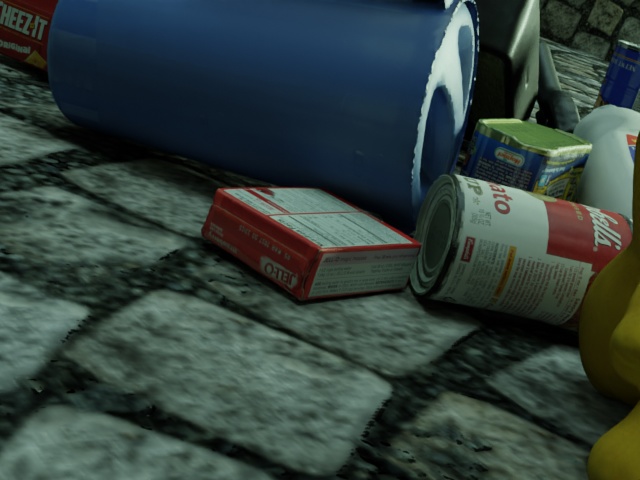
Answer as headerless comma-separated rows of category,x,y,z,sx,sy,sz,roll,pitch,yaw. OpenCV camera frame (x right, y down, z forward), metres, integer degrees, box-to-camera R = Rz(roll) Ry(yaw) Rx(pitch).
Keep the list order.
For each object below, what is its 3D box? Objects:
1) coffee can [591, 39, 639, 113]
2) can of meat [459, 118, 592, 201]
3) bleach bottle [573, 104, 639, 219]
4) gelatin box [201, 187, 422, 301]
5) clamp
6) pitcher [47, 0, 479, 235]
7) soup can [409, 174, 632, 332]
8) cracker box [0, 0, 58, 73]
coffee can,0.283,-0.091,0.929,0.102,0.140,0.103,16,17,-5
can of meat,0.120,-0.027,0.660,0.057,0.084,0.101,26,19,27
bleach bottle,0.204,-0.026,0.678,0.102,0.068,0.251,18,29,-11
gelatin box,-0.004,0.001,0.541,0.073,0.030,0.089,31,21,34
clamp,0.231,-0.129,1.059,0.039,0.120,0.171,-15,21,2
pitcher,-0.033,-0.107,0.631,0.243,0.149,0.145,14,-12,16
soup can,0.105,0.008,0.561,0.102,0.068,0.068,13,17,-12
cracker box,-0.130,-0.157,0.843,0.164,0.072,0.213,23,17,19
